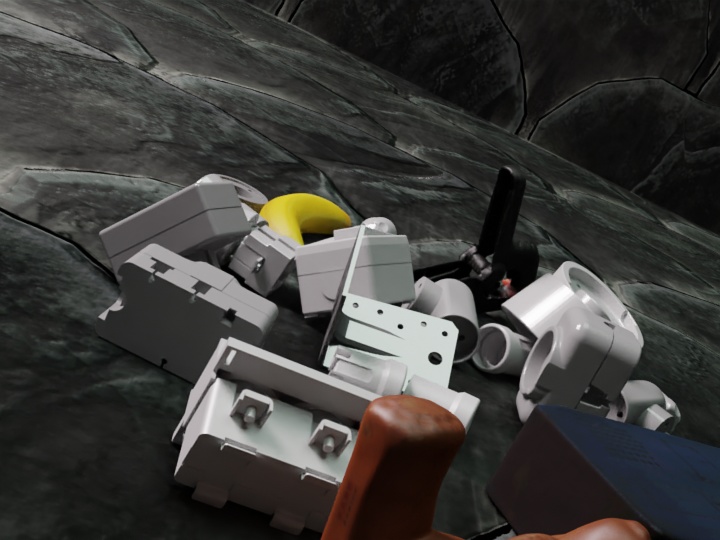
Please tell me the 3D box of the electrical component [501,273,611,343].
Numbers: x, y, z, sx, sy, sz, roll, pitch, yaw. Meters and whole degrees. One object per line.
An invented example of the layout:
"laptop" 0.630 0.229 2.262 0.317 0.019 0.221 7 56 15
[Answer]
"electrical component" 0.179 0.051 0.918 0.108 0.060 0.108 49 -1 1

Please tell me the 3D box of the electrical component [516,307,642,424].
"electrical component" 0.159 0.079 0.808 0.059 0.095 0.053 25 16 -5

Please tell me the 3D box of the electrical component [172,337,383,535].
"electrical component" -0.025 0.090 0.529 0.121 0.078 0.063 23 38 -14

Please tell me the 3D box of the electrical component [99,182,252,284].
"electrical component" -0.113 -0.007 0.702 0.075 0.083 0.047 68 22 3

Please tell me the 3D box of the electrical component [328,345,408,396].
"electrical component" 0.002 0.071 0.686 0.046 0.040 0.040 21 16 -3

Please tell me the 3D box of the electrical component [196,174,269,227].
"electrical component" -0.107 -0.042 0.872 0.065 0.044 0.044 38 18 19

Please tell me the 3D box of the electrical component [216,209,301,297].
"electrical component" -0.079 -0.014 0.818 0.055 0.048 0.066 36 16 4

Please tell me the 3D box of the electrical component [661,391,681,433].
"electrical component" 0.255 0.120 0.949 0.035 0.035 0.061 21 14 -19

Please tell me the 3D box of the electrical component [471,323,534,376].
"electrical component" 0.120 0.068 0.889 0.046 0.040 0.040 18 17 -46

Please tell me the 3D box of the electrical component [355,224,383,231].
"electrical component" 0.000 -0.016 0.954 0.043 0.043 0.081 27 16 1

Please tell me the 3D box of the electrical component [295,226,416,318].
"electrical component" 0.000 0.000 0.822 0.062 0.061 0.096 -8 -2 25

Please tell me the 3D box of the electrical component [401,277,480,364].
"electrical component" 0.059 0.031 0.878 0.079 0.043 0.077 33 18 -10

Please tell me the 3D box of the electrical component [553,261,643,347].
"electrical component" 0.211 0.052 1.029 0.108 0.060 0.108 35 26 -20

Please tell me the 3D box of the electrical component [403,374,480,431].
"electrical component" 0.049 0.092 0.694 0.046 0.040 0.040 25 15 10

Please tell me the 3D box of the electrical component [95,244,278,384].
"electrical component" -0.100 0.028 0.637 0.089 0.050 0.055 27 16 0

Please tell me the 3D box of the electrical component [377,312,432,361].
"electrical component" 0.017 0.049 0.777 0.078 0.040 0.040 18 18 -26

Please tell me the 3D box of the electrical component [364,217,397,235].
"electrical component" 0.020 -0.035 1.066 0.035 0.035 0.061 30 14 13

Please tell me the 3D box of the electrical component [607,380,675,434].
"electrical component" 0.230 0.123 0.881 0.079 0.043 0.077 39 19 34
